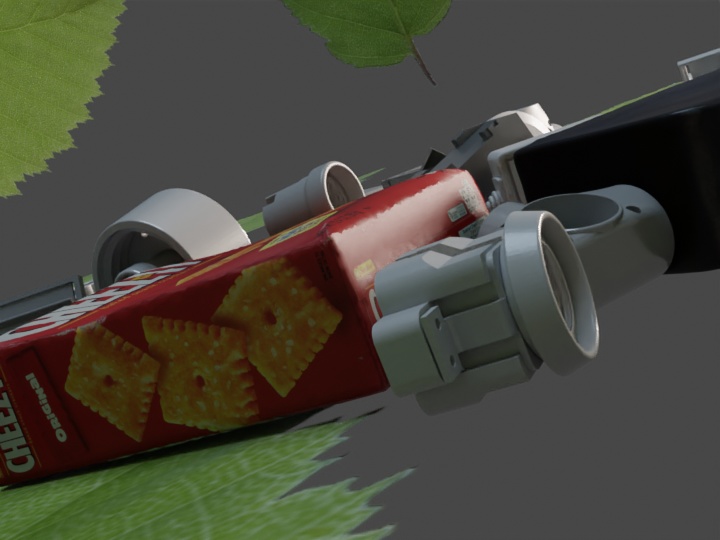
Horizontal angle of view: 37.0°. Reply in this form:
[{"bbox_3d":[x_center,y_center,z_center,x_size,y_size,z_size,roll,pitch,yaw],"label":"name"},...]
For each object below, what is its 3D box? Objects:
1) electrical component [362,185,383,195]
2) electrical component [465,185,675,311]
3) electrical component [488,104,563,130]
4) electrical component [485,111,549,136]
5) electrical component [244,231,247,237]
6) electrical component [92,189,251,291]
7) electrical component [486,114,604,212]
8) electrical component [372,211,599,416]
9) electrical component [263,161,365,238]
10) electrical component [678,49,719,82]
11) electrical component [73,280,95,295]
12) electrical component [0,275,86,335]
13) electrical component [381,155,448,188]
[{"bbox_3d":[-0.013,-0.042,1.017,0.100,0.048,0.100,-23,7,-28],"label":"electrical component"},{"bbox_3d":[0.075,-0.007,0.451,0.077,0.044,0.079,-23,27,-32],"label":"electrical component"},{"bbox_3d":[0.150,-0.098,0.889,0.079,0.077,0.044,-24,8,-38],"label":"electrical component"},{"bbox_3d":[0.110,-0.076,0.815,0.080,0.080,0.051,-23,2,-30],"label":"electrical component"},{"bbox_3d":[-0.128,0.016,0.810,0.108,0.060,0.108,-19,7,2],"label":"electrical component"},{"bbox_3d":[-0.125,0.008,0.700,0.108,0.108,0.060,-14,14,37],"label":"electrical component"},{"bbox_3d":[0.122,-0.055,0.675,0.096,0.061,0.061,-19,7,2],"label":"electrical component"},{"bbox_3d":[0.045,0.013,0.367,0.057,0.058,0.078,-19,6,24],"label":"electrical component"},{"bbox_3d":[-0.026,-0.034,0.597,0.046,0.040,0.040,-20,5,33],"label":"electrical component"},{"bbox_3d":[0.284,-0.118,0.715,0.121,0.078,0.063,-16,29,24],"label":"electrical component"},{"bbox_3d":[-0.212,0.039,0.875,0.054,0.059,0.095,-12,9,46],"label":"electrical component"},{"bbox_3d":[-0.216,0.061,0.676,0.121,0.078,0.063,-18,-16,11],"label":"electrical component"},{"bbox_3d":[0.085,-0.069,0.922,0.113,0.057,0.078,-24,8,-37],"label":"electrical component"}]
